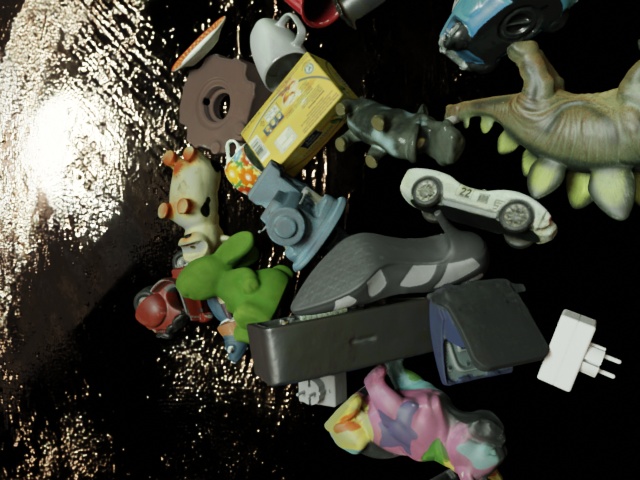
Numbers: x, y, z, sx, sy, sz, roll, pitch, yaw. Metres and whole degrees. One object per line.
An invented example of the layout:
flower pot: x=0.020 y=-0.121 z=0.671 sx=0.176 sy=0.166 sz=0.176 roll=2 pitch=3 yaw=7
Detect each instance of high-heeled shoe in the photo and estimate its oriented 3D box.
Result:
high-heeled shoe: x=0.095 y=0.054 z=0.686 sx=0.249 sy=0.145 sz=0.086 roll=-30 pitch=41 yaw=9

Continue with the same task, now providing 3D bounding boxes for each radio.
radio: x=0.026 y=0.125 z=0.700 sx=0.131 sy=0.230 sz=0.073 roll=165 pitch=98 yaw=-69

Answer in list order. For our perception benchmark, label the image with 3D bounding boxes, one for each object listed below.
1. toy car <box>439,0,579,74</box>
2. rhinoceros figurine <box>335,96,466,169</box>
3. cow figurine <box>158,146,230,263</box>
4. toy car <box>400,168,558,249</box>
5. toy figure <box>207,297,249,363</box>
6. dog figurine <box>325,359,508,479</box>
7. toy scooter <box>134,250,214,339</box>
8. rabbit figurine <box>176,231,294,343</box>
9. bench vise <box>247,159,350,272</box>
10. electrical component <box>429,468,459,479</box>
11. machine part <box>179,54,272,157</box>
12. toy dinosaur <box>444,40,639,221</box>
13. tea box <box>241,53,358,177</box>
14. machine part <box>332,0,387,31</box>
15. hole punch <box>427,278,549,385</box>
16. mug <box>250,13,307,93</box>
toy car: x=0.221 y=-0.289 z=0.659 sx=0.162 sy=0.109 sz=0.103 roll=-34 pitch=50 yaw=39
rhinoceros figurine: x=0.104 y=-0.144 z=0.726 sx=0.191 sy=0.112 sz=0.073 roll=29 pitch=129 yaw=41
cow figurine: x=-0.207 y=-0.049 z=0.921 sx=0.086 sy=0.127 sz=0.195 roll=-12 pitch=71 yaw=31
toy car: x=0.198 y=-0.042 z=0.682 sx=0.202 sy=0.073 sz=0.056 roll=19 pitch=79 yaw=30
toy figure: x=-0.154 y=0.130 z=0.913 sx=0.058 sy=0.064 sz=0.154 roll=-25 pitch=77 yaw=17
dog figurine: x=0.136 y=0.265 z=0.714 sx=0.219 sy=0.108 sz=0.191 roll=44 pitch=111 yaw=21
toy scooter: x=-0.256 y=0.117 z=0.970 sx=0.184 sy=0.075 sz=0.135 roll=-45 pitch=68 yaw=20
rabbit figurine: x=-0.136 y=0.065 z=0.845 sx=0.170 sy=0.121 sz=0.159 roll=19 pitch=69 yaw=3
bench vise: x=0.005 y=-0.011 z=0.767 sx=0.240 sy=0.224 sz=0.129 roll=34 pitch=93 yaw=-7
electrical component: x=0.156 y=0.356 z=0.694 sx=0.048 sy=0.119 sz=0.075 roll=-42 pitch=68 yaw=26
machine part: x=-0.165 y=-0.228 z=0.915 sx=0.180 sy=0.056 sz=0.179 roll=0 pitch=90 yaw=32
toy dinosaur: x=0.345 y=-0.123 z=0.580 sx=0.472 sy=0.105 sz=0.198 roll=9 pitch=104 yaw=40
tea box: x=-0.031 y=-0.186 z=0.826 sx=0.169 sy=0.068 sz=0.098 roll=-42 pitch=71 yaw=24
machine part: x=0.080 y=-0.370 z=0.768 sx=0.139 sy=0.039 sz=0.084 roll=-40 pitch=80 yaw=17
hole punch: x=0.197 y=0.114 z=0.664 sx=0.092 sy=0.142 sz=0.116 roll=112 pitch=147 yaw=-54
mug: x=-0.064 y=-0.301 z=0.832 sx=0.107 sy=0.081 sz=0.109 roll=61 pitch=142 yaw=27
